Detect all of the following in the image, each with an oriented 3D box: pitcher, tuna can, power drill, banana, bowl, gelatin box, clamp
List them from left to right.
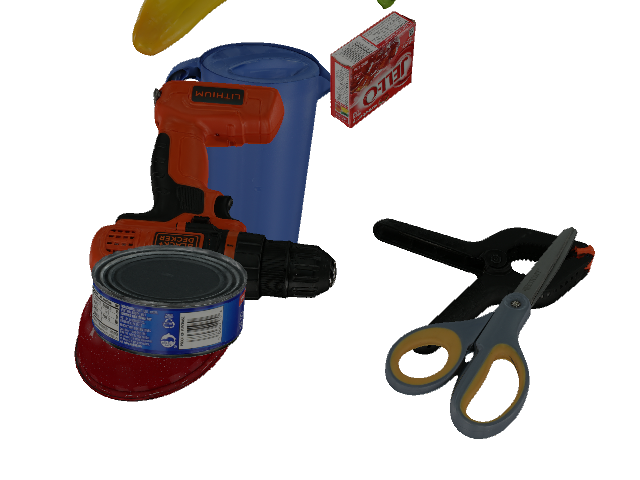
[{"bbox_3d":[-0.162,0.069,0.991,0.162,0.162,0.055,0,-43,19],"label":"bowl"},{"bbox_3d":[-0.084,0.033,0.595,0.086,0.034,0.086,4,20,-2],"label":"tuna can"},{"bbox_3d":[-0.074,-0.038,0.834,0.184,0.187,0.057,5,-36,1],"label":"power drill"},{"bbox_3d":[-0.084,-0.094,1.205,0.144,0.243,0.149,-22,38,-40],"label":"pitcher"},{"bbox_3d":[-0.036,-0.167,0.671,0.197,0.069,0.037,-19,-11,-30],"label":"banana"},{"bbox_3d":[0.048,-0.156,0.973,0.030,0.073,0.089,37,59,27],"label":"gelatin box"},{"bbox_3d":[0.163,0.038,1.020,0.210,0.164,0.036,-2,-43,-5],"label":"clamp"}]

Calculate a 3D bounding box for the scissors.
[{"bbox_3d":[0.104,0.046,0.686,0.096,0.016,0.201,11,41,14],"label":"scissors"}]
